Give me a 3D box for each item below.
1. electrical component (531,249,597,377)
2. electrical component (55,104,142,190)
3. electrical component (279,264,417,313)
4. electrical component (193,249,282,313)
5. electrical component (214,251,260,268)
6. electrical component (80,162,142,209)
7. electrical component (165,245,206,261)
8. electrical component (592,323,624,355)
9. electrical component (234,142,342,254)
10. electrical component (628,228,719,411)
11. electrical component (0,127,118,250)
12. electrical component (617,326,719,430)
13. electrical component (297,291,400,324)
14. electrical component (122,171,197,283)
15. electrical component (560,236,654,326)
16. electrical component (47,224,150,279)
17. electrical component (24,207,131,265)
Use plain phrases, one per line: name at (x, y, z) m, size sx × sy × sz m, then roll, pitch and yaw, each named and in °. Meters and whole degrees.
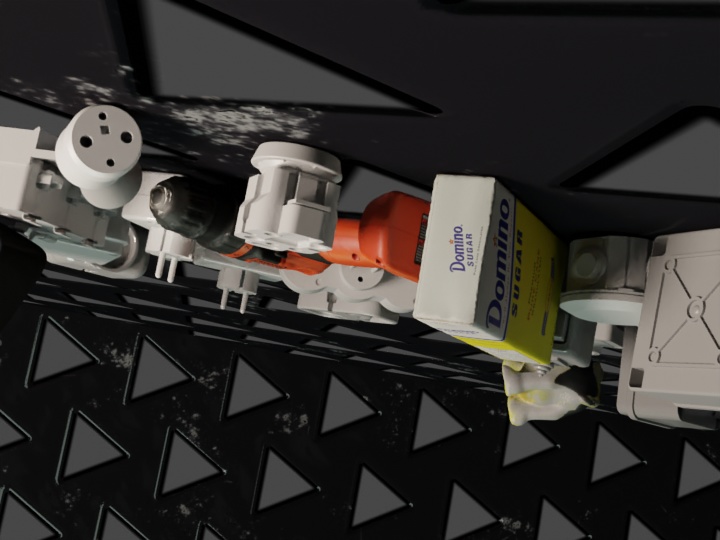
electrical component at (0.144, 0.033, 0.823) m, size 0.062 × 0.096 × 0.061 m, roll 6°, pitch 166°, yaw 31°
electrical component at (-0.159, -0.074, 0.652) m, size 0.045 × 0.045 × 0.055 m, roll 14°, pitch 171°, yaw -22°
electrical component at (0.000, 0.000, 0.931) m, size 0.138 × 0.052 × 0.074 m, roll 11°, pitch 171°, yaw -6°
electrical component at (-0.111, 0.001, 0.996) m, size 0.083 × 0.075 × 0.047 m, roll 13°, pitch 171°, yaw -17°
electrical component at (-0.097, -0.025, 0.915) m, size 0.043 × 0.043 × 0.081 m, roll 8°, pitch 172°, yaw 13°
electrical component at (-0.175, -0.071, 0.715) m, size 0.044 × 0.044 × 0.065 m, roll 9°, pitch 167°, yaw 6°
electrical component at (-0.152, -0.032, 0.936) m, size 0.043 × 0.043 × 0.081 m, roll 14°, pitch 171°, yaw -22°
electrical component at (0.197, 0.046, 0.986) m, size 0.089 × 0.055 × 0.050 m, roll 5°, pitch 170°, yaw 33°
electrical component at (-0.042, -0.045, 0.667) m, size 0.058 × 0.057 × 0.078 m, roll 14°, pitch 171°, yaw -24°
electrical component at (0.230, 0.031, 0.671) m, size 0.056 × 0.108 × 0.109 m, roll 17°, pitch 170°, yaw -23°
electrical component at (-0.227, -0.058, 0.785) m, size 0.079 × 0.063 × 0.121 m, roll 8°, pitch 171°, yaw 17°
electrical component at (0.262, 0.073, 0.897) m, size 0.078 × 0.113 × 0.057 m, roll 18°, pitch 166°, yaw -42°
electrical component at (-0.007, 0.015, 1.015) m, size 0.095 × 0.059 × 0.054 m, roll 4°, pitch 170°, yaw 37°
electrical component at (-0.144, -0.029, 0.834) m, size 0.047 × 0.075 × 0.083 m, roll 7°, pitch 171°, yaw 21°
electrical component at (0.183, 0.009, 0.757) m, size 0.080 × 0.051 × 0.080 m, roll 7°, pitch 169°, yaw 1°
electrical component at (-0.260, -0.025, 1.077) m, size 0.095 × 0.053 × 0.059 m, roll 17°, pitch 169°, yaw -38°
electrical component at (-0.242, -0.043, 0.924) m, size 0.078 × 0.057 × 0.113 m, roll 13°, pitch 171°, yaw -20°
